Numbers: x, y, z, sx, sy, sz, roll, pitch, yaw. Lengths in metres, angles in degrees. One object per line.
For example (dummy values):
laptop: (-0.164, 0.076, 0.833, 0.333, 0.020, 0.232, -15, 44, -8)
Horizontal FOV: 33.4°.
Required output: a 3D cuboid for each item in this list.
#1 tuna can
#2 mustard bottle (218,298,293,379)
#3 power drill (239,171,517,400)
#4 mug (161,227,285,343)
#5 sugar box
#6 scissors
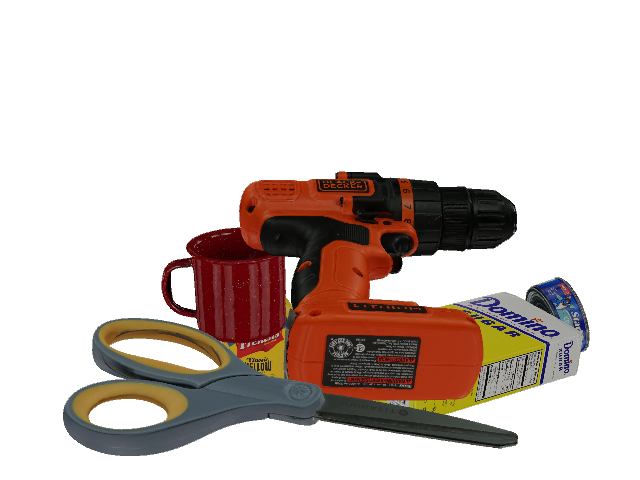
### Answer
tuna can: (0.257, 0.086, 1.166, 0.033, 0.086, 0.086, -17, 3, -10)
mustard bottle: (-0.079, 0.113, 1.311, 0.096, 0.192, 0.058, -2, 19, -10)
power drill: (0.044, 0.020, 0.645, 0.184, 0.057, 0.187, -1, 29, -4)
mug: (-0.084, 0.042, 0.961, 0.117, 0.081, 0.093, -3, 19, -7)
sugar box: (0.112, 0.088, 0.839, 0.175, 0.048, 0.093, -13, 28, -33)
scissors: (-0.024, 0.079, 0.466, 0.202, 0.016, 0.096, 17, 33, 22)
